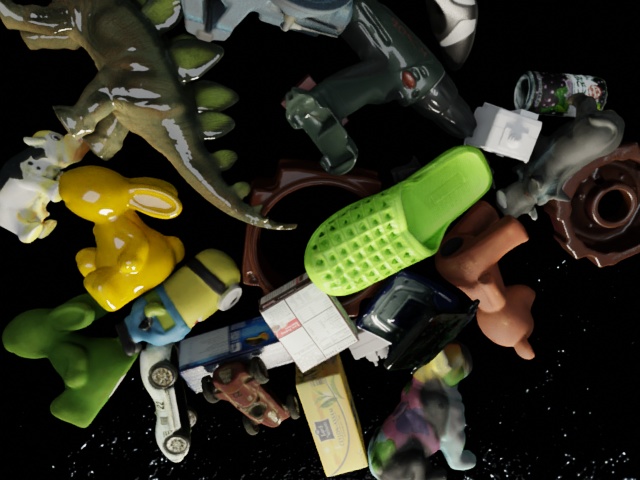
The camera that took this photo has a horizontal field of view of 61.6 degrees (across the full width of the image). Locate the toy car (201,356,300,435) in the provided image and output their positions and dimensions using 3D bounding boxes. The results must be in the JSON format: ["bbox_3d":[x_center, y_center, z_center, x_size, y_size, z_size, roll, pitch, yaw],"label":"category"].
[{"bbox_3d":[-0.094,0.234,0.781,0.089,0.053,0.201,-23,137,2],"label":"toy car"}]

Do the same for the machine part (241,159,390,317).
[{"bbox_3d":[-0.002,-0.002,0.731,0.201,0.087,0.201,7,109,-7],"label":"machine part"}]

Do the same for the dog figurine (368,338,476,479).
[{"bbox_3d":[0.149,0.241,0.805,0.191,0.109,0.219,-15,105,-19],"label":"dog figurine"}]

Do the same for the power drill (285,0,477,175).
[{"bbox_3d":[0.074,-0.169,0.650,0.207,0.086,0.232,-43,101,-19],"label":"power drill"}]

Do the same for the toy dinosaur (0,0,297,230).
[{"bbox_3d":[-0.205,-0.182,0.624,0.198,0.105,0.471,-32,99,-3],"label":"toy dinosaur"}]

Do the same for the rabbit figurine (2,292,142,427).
[{"bbox_3d":[-0.347,0.148,0.738,0.170,0.121,0.159,34,97,-8],"label":"rabbit figurine"}]

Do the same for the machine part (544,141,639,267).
[{"bbox_3d":[0.408,-0.053,0.760,0.179,0.056,0.179,-1,107,-3],"label":"machine part"}]

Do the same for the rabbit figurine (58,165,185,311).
[{"bbox_3d":[-0.253,-0.020,0.682,0.162,0.122,0.173,-27,116,-7],"label":"rabbit figurine"}]

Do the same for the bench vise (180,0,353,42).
[{"bbox_3d":[-0.047,-0.283,0.506,0.223,0.240,0.129,19,65,-18],"label":"bench vise"}]

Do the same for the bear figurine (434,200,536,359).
[{"bbox_3d":[0.255,0.061,0.754,0.132,0.120,0.195,-44,107,6],"label":"bear figurine"}]

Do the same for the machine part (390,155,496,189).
[{"bbox_3d":[0.171,-0.082,0.743,0.139,0.039,0.084,-13,103,2],"label":"machine part"}]

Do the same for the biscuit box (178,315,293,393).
[{"bbox_3d":[-0.099,0.154,0.778,0.203,0.059,0.062,-17,133,2],"label":"biscuit box"}]

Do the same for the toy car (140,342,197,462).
[{"bbox_3d":[-0.223,0.232,0.795,0.056,0.073,0.201,-5,109,-2],"label":"toy car"}]

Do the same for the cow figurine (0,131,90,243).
[{"bbox_3d":[-0.364,-0.086,0.690,0.098,0.068,0.167,34,101,-7],"label":"cow figurine"}]

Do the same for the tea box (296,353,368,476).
[{"bbox_3d":[0.017,0.251,0.808,0.068,0.098,0.169,-15,110,2],"label":"tea box"}]

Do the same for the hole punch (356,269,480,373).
[{"bbox_3d":[0.125,0.107,0.717,0.115,0.092,0.142,14,117,-46],"label":"hole punch"}]

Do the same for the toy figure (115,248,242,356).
[{"bbox_3d":[-0.189,0.082,0.729,0.180,0.082,0.089,-29,114,-12],"label":"toy figure"}]

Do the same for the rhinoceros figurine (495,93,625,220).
[{"bbox_3d":[0.308,-0.098,0.698,0.073,0.112,0.190,20,140,-20],"label":"rhinoceros figurine"}]

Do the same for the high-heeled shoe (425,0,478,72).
[{"bbox_3d":[0.098,-0.284,0.620,0.145,0.086,0.248,-14,137,6],"label":"high-heeled shoe"}]
